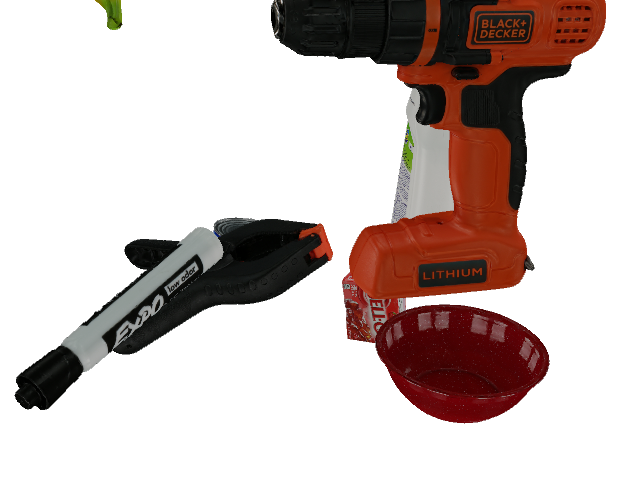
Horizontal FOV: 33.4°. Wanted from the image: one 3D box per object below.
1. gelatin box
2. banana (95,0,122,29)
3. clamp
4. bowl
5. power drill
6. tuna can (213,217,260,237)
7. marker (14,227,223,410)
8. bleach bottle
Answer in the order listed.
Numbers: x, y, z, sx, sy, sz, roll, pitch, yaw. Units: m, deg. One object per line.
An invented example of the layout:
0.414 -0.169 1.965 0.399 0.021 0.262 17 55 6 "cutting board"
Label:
0.068 0.085 1.330 0.073 0.089 0.030 7 29 23 "gelatin box"
-0.220 -0.207 0.787 0.198 0.069 0.037 16 -37 17 "banana"
-0.078 0.029 0.778 0.172 0.120 0.039 -12 -48 17 "clamp"
0.130 0.123 1.002 0.162 0.055 0.162 2 27 -1 "bowl"
0.060 -0.060 0.597 0.184 0.188 0.057 -3 30 -13 "power drill"
-0.072 0.006 1.123 0.086 0.034 0.086 10 18 -3 "tuna can"
-0.088 0.034 0.476 0.020 0.020 0.121 0 33 44 "marker"
0.119 -0.075 1.180 0.068 0.251 0.102 0 25 -10 "bleach bottle"
